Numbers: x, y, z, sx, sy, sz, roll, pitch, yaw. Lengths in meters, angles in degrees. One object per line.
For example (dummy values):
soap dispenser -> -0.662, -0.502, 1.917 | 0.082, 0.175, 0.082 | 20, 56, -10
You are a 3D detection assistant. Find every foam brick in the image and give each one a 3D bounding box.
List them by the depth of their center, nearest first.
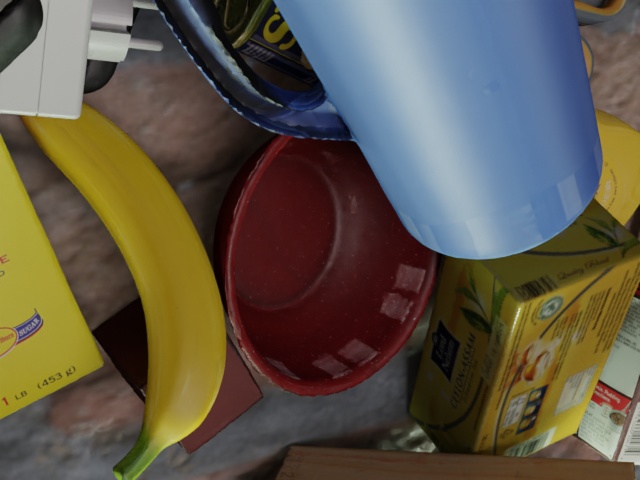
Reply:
foam brick -> -0.076, 0.066, 0.566 | 0.051, 0.078, 0.053 | -37, 121, -15

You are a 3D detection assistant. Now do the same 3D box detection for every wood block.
wood block -> 0.076, 0.184, 0.619 | 0.206, 0.090, 0.091 | 0, 113, 15

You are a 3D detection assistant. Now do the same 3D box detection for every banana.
banana -> -0.087, 0.011, 0.507 | 0.069, 0.037, 0.198 | -12, 76, -28

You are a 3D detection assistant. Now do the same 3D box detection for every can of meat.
can of meat -> 0.001, -0.130, 0.544 | 0.083, 0.057, 0.102 | 21, 109, -35

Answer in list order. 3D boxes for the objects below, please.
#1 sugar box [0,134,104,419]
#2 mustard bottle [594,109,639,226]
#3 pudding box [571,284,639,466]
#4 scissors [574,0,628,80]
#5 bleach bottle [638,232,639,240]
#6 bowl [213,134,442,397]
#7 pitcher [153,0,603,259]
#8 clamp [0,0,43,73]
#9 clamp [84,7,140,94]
sugar box -> -0.179, 0.003, 0.505 | 0.093, 0.048, 0.176 | -28, 120, -18
mustard bottle -> 0.113, -0.061, 0.636 | 0.191, 0.058, 0.096 | 28, 106, -33
pudding box -> 0.195, 0.081, 0.715 | 0.039, 0.090, 0.113 | 7, 105, -29
scissors -> 0.099, -0.127, 0.631 | 0.201, 0.016, 0.096 | -8, 113, -25
bleach bottle -> 0.254, 0.041, 0.751 | 0.102, 0.068, 0.251 | 6, 107, -30
bowl -> -0.004, 0.001, 0.583 | 0.161, 0.055, 0.162 | -13, 109, -41
pitcher -> 0.039, -0.100, 0.471 | 0.145, 0.149, 0.242 | -56, 138, -26
clamp -> -0.199, -0.048, 0.428 | 0.120, 0.039, 0.171 | 26, 101, -13
clamp -> -0.087, -0.192, 0.492 | 0.210, 0.036, 0.164 | -43, 123, -5
